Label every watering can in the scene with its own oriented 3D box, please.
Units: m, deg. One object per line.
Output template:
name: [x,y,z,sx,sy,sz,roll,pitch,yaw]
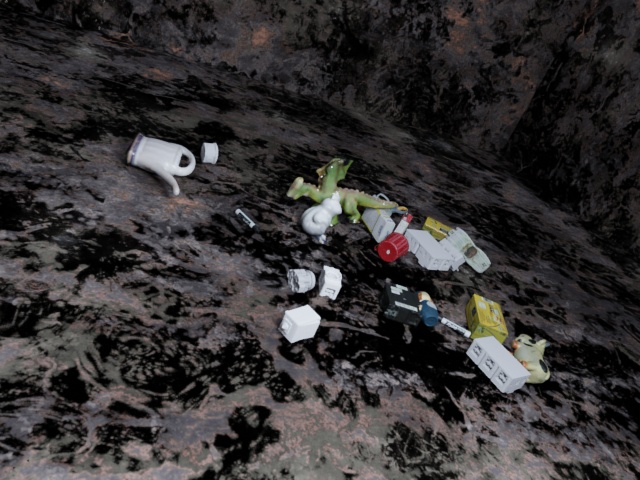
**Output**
watering can: [-0.535,-0.259,1.715,0.224,0.102,0.355,15,28,-13]

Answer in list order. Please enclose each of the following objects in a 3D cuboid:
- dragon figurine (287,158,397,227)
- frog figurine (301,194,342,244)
dragon figurine: [0.081,-0.183,1.855,0.411,0.237,0.125,-11,39,-9]
frog figurine: [0.005,-0.089,1.762,0.123,0.156,0.140,22,25,1]
